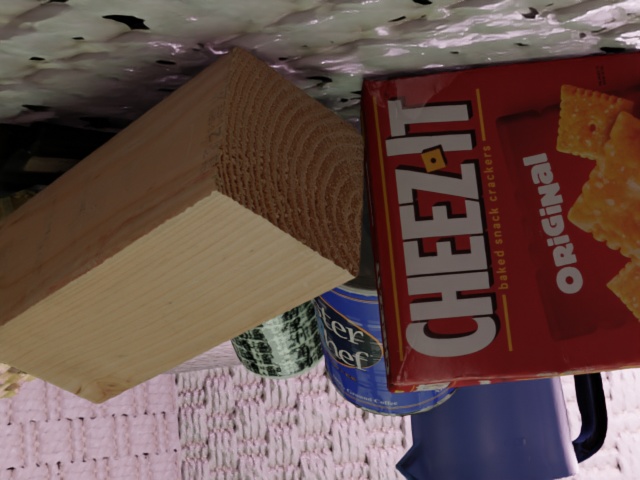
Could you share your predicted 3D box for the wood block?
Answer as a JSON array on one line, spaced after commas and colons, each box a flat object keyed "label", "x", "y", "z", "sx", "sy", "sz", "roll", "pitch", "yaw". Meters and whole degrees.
[{"label": "wood block", "x": -0.082, "y": 0.002, "z": 0.554, "sx": 0.090, "sy": 0.090, "sz": 0.206, "roll": 31, "pitch": 137, "yaw": -34}]

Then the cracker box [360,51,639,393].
[{"label": "cracker box", "x": 0.134, "y": -0.011, "z": 0.563, "sx": 0.213, "sy": 0.164, "sz": 0.072, "roll": -6, "pitch": 169, "yaw": 1}]

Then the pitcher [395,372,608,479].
[{"label": "pitcher", "x": 0.140, "y": 0.080, "z": 0.878, "sx": 0.145, "sy": 0.243, "sz": 0.149, "roll": -10, "pitch": 170, "yaw": 28}]

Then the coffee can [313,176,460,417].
[{"label": "coffee can", "x": 0.045, "y": 0.033, "z": 0.682, "sx": 0.103, "sy": 0.103, "sz": 0.140, "roll": -6, "pitch": 139, "yaw": 4}]
